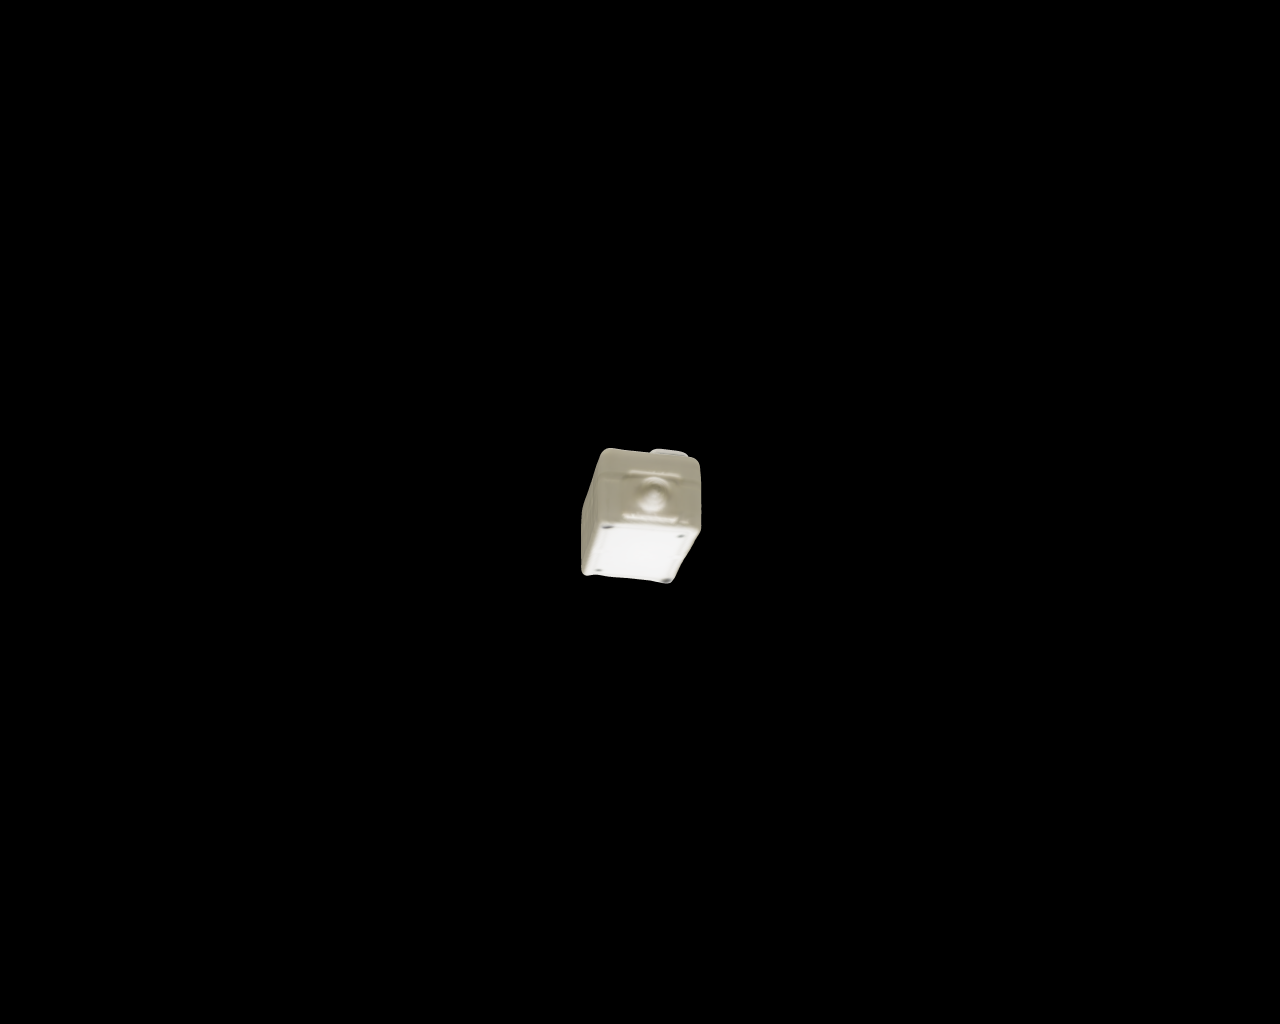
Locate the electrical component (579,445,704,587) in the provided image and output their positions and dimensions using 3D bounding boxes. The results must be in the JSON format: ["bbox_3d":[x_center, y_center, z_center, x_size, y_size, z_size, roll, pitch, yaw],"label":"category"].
[{"bbox_3d":[0.001,-0.003,0.650,0.062,0.061,0.096,5,-28,-10],"label":"electrical component"}]
